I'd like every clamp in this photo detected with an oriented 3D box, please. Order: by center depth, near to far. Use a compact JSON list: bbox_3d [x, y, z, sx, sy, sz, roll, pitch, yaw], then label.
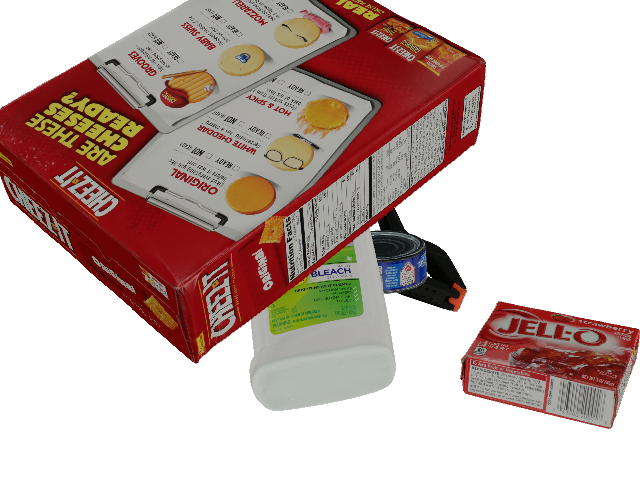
[{"bbox_3d":[0.077,0.015,1.244,0.164,0.036,0.210,-21,50,-38],"label":"clamp"}]

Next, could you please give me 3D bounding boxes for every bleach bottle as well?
[{"bbox_3d":[-0.014,-0.002,0.792,0.102,0.251,0.068,-11,-38,-1],"label":"bleach bottle"}]

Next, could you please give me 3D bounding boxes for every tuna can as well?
[{"bbox_3d":[0.057,0.019,0.999,0.086,0.034,0.086,-3,19,1],"label":"tuna can"}]

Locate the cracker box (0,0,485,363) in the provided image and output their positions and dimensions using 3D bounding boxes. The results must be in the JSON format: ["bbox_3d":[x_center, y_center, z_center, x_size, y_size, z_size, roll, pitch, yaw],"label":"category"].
[{"bbox_3d":[-0.042,-0.057,0.575,0.213,0.072,0.164,-38,56,-25],"label":"cracker box"}]

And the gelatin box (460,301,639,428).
[{"bbox_3d":[0.135,0.070,0.627,0.089,0.030,0.073,11,27,22],"label":"gelatin box"}]
